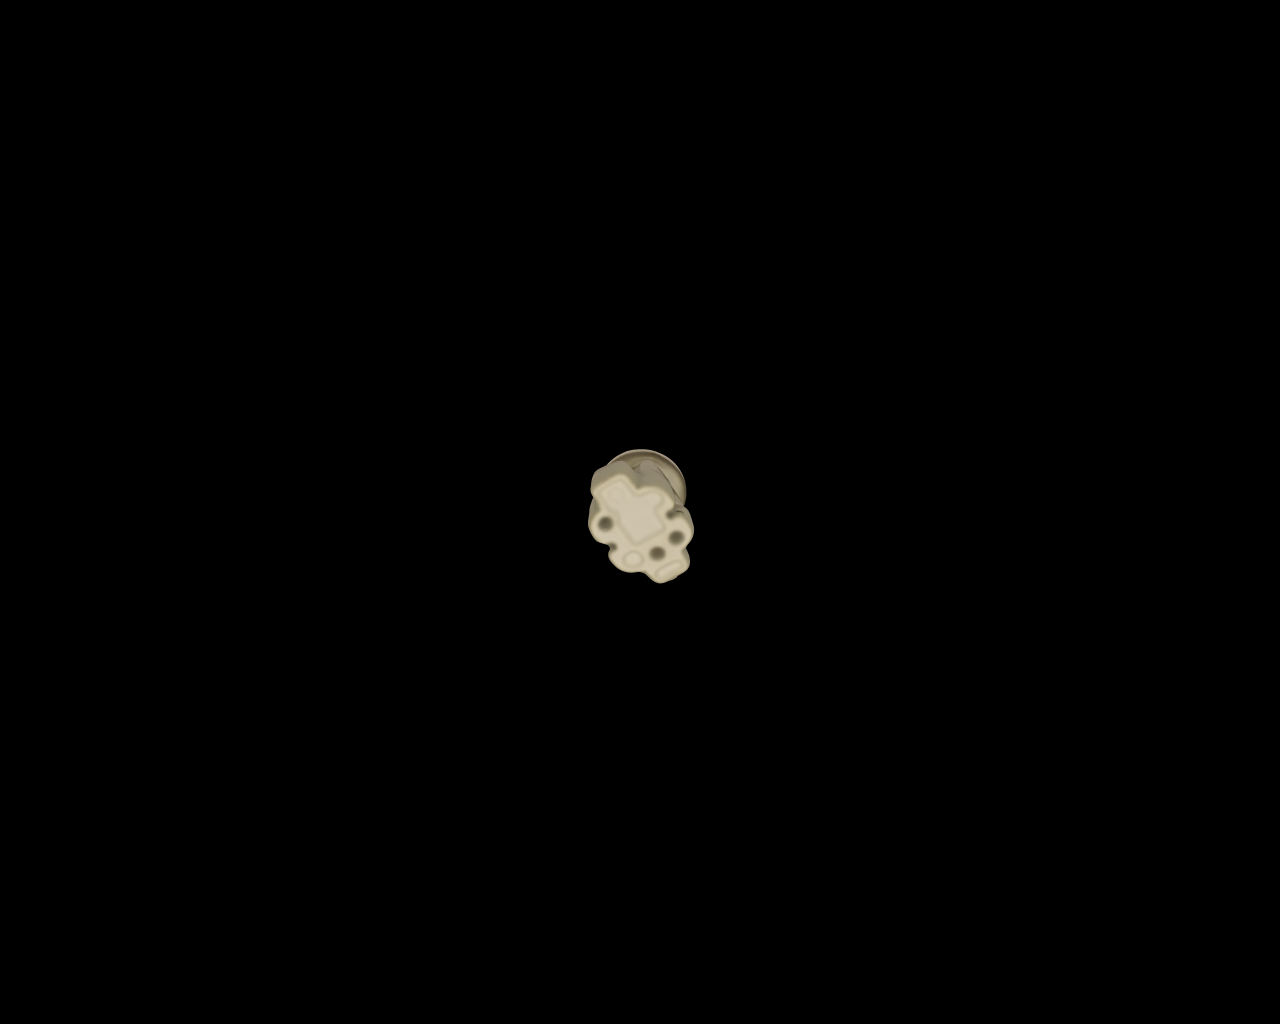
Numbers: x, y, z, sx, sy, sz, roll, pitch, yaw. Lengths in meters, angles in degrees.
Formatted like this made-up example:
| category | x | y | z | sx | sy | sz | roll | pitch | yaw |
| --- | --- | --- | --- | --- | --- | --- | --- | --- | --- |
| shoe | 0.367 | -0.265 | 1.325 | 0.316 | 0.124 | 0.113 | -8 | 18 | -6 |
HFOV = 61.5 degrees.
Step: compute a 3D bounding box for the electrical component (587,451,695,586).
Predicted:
| category | x | y | z | sx | sy | sz | roll | pitch | yaw |
| --- | --- | --- | --- | --- | --- | --- | --- | --- | --- |
| electrical component | 0.001 | -0.003 | 0.650 | 0.058 | 0.078 | 0.057 | -29 | 24 | 14 |
